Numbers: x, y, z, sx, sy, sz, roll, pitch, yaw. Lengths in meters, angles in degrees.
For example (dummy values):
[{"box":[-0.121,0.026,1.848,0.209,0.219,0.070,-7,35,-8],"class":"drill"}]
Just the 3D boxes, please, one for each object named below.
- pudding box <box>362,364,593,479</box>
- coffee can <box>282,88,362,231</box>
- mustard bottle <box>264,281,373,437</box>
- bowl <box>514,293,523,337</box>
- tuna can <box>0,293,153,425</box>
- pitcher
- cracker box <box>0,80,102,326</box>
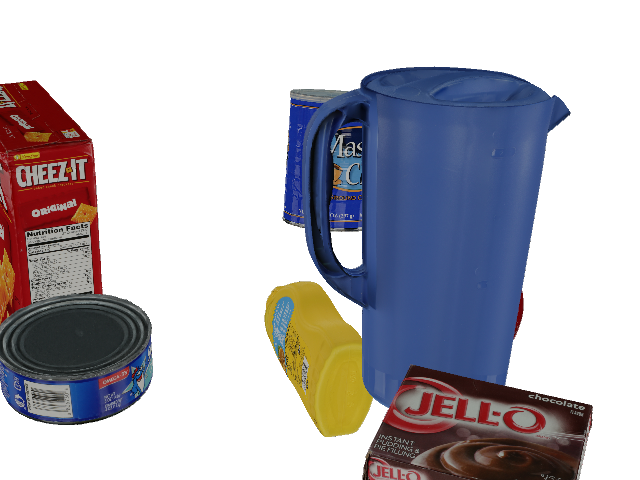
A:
[{"box":[0.090,0.118,0.603,0.113,0.039,0.090,13,31,15],"class":"pudding box"},{"box":[0.014,-0.088,1.150,0.103,0.140,0.103,4,12,-1],"class":"coffee can"},{"box":[-0.010,0.093,0.996,0.058,0.096,0.192,-6,26,-19],"class":"mustard bottle"},{"box":[0.169,0.067,1.153,0.161,0.162,0.055,0,-5,-40],"class":"bowl"},{"box":[-0.137,0.065,0.598,0.086,0.034,0.086,1,28,-1],"class":"tuna can"},{"box":[0.079,0.001,0.765,0.149,0.243,0.144,14,22,28],"class":"pitcher"},{"box":[-0.233,-0.002,0.860,0.072,0.214,0.164,-11,28,-26],"class":"cracker box"}]
